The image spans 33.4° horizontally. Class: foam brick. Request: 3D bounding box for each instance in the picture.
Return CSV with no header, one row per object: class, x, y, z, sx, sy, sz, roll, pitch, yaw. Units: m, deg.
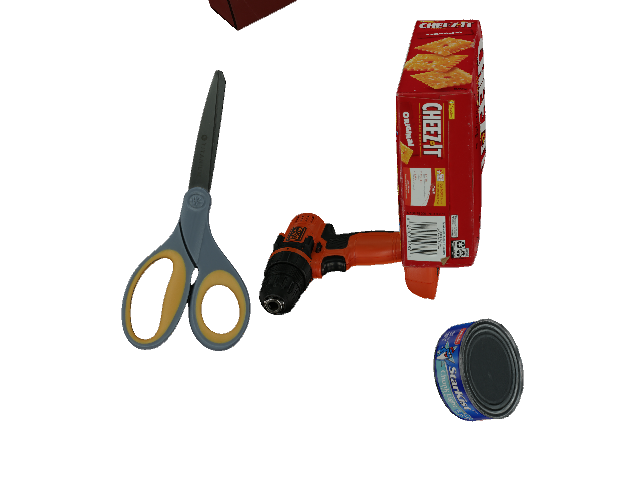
foam brick,-0.059,-0.231,0.938,0.078,0.051,0.053,-31,47,-15

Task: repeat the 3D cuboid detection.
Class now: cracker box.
cracker box,0.115,-0.095,0.979,0.072,0.164,0.213,1,27,11

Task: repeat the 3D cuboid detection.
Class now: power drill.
power drill,0.035,0.026,1.170,0.188,0.057,0.184,2,30,12

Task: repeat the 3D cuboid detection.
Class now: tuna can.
tuna can,0.136,0.112,0.918,0.085,0.086,0.034,0,-12,-45

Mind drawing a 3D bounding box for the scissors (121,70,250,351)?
scissors,-0.071,-0.012,0.740,0.096,0.201,0.016,24,-10,1
